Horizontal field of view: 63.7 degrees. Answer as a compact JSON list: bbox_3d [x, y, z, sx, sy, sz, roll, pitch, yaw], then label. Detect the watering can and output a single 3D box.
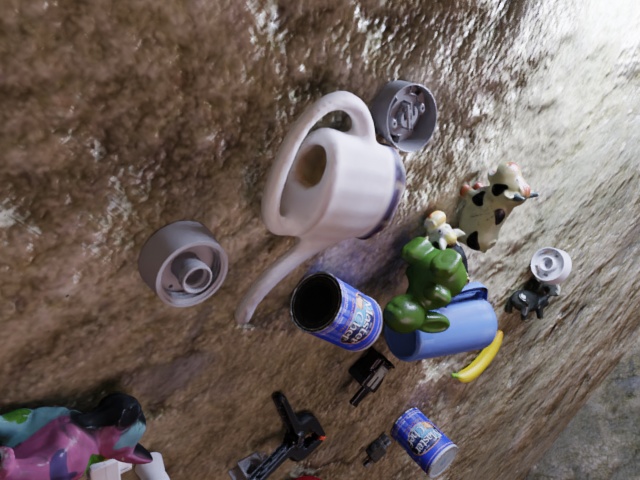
[{"bbox_3d":[0.002,-0.037,0.741,0.224,0.343,0.105,4,23,-43],"label":"watering can"}]
